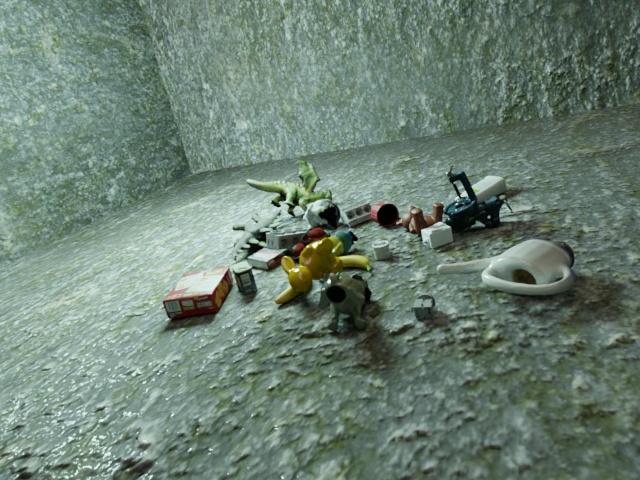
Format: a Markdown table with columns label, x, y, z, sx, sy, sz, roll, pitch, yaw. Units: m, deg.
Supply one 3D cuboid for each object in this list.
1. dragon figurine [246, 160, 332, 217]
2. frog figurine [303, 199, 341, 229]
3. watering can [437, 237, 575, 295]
| label | x | y | z | sx | sy | sz | roll | pitch | yaw |
| --- | --- | --- | --- | --- | --- | --- | --- | --- | --- |
| dragon figurine | -0.111 | -0.251 | 2.357 | 0.121 | 0.407 | 0.246 | -13 | 48 | 63 |
| frog figurine | 0.007 | -0.108 | 2.138 | 0.137 | 0.123 | 0.159 | 15 | -4 | -24 |
| watering can | 0.490 | 0.065 | 1.321 | 0.227 | 0.102 | 0.349 | -25 | 22 | -32 |
